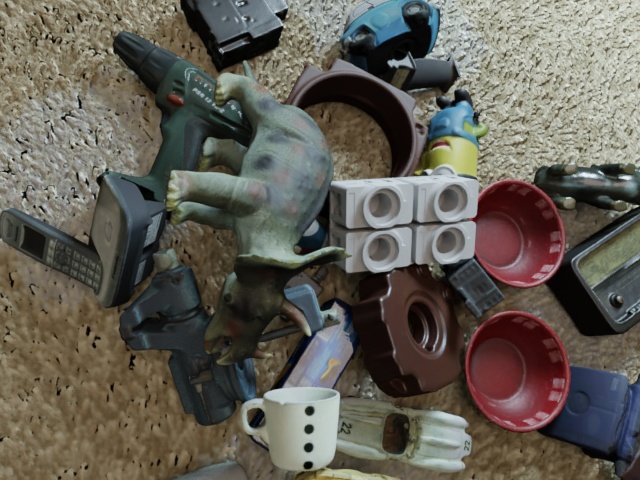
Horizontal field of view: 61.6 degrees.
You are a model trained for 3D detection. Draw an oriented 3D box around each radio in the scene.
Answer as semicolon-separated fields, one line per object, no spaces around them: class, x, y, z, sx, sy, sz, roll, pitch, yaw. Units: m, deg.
radio;0.470;0.043;0.823;0.230;0.073;0.131;-28;86;-17

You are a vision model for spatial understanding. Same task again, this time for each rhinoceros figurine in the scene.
rhinoceros figurine;0.431;-0.081;0.829;0.190;0.112;0.073;0;95;-2

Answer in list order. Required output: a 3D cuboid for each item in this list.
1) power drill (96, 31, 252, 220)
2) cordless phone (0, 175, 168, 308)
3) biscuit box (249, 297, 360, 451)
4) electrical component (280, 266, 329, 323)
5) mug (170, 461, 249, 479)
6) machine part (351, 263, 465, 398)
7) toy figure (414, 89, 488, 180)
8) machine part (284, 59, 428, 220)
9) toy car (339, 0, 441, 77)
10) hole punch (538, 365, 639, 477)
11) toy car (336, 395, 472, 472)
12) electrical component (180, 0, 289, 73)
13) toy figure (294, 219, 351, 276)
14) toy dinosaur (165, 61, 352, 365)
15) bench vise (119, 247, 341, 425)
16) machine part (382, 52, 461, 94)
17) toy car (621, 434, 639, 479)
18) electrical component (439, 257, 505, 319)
power drill;-0.206;-0.142;0.704;0.232;0.086;0.207;27;66;-10
cordless phone;-0.284;-0.018;0.629;0.184;0.146;0.089;24;29;2
biscuit box;-0.014;0.172;0.683;0.059;0.063;0.202;35;72;-4
electrical component;-0.032;0.062;0.725;0.063;0.021;0.094;42;72;-1
mug;-0.127;0.313;0.617;0.107;0.081;0.109;-22;79;-26
machine part;0.119;0.114;0.695;0.179;0.056;0.179;19;60;-38
toy figure;0.198;-0.128;0.793;0.089;0.082;0.180;18;71;-14
machine part;0.035;-0.133;0.751;0.201;0.087;0.201;26;72;-7
toy car;0.091;-0.307;0.803;0.162;0.109;0.103;-24;62;-6
hole punch;0.374;0.235;0.741;0.092;0.115;0.142;27;73;2
toy car;0.105;0.251;0.698;0.202;0.056;0.073;14;75;-10
electrical component;-0.117;-0.323;0.771;0.134;0.058;0.115;-32;89;-17
toy figure;-0.002;0.000;0.728;0.154;0.058;0.064;20;86;-10
toy dinosaur;-0.050;-0.072;0.598;0.192;0.131;0.405;18;54;-8
bench vise;-0.100;0.099;0.639;0.241;0.129;0.223;-15;89;1
machine part;0.148;-0.245;0.814;0.139;0.084;0.039;-14;56;-25
toy car;0.494;0.285;0.787;0.202;0.053;0.089;-38;99;-22
electrical component;0.207;0.061;0.728;0.048;0.119;0.075;-40;95;9
